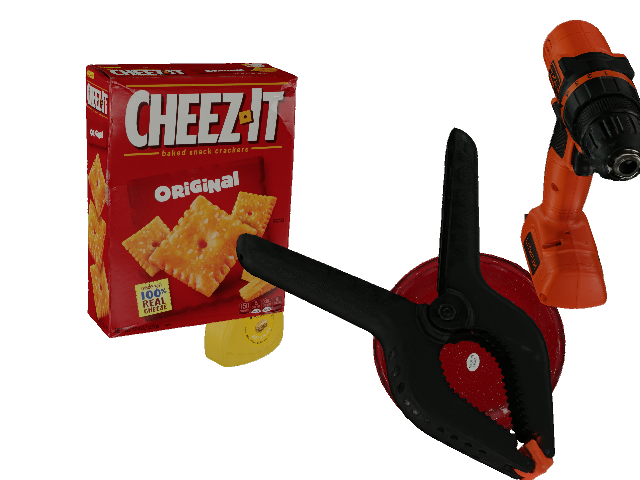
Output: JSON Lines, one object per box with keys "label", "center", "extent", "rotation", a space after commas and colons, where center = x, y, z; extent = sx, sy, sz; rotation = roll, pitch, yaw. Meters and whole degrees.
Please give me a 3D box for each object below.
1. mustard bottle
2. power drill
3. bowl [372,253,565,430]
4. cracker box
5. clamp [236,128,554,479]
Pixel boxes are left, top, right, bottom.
{"label": "mustard bottle", "center": [-0.080, 0.035, 1.147], "extent": [0.058, 0.192, 0.096], "rotation": [24, 31, 39]}
{"label": "power drill", "center": [0.191, -0.044, 0.776], "extent": [0.057, 0.188, 0.184], "rotation": [2, 36, 1]}
{"label": "bowl", "center": [0.123, 0.093, 0.878], "extent": [0.162, 0.162, 0.055], "rotation": [0, 7, 6]}
{"label": "cracker box", "center": [-0.107, -0.036, 0.889], "extent": [0.163, 0.214, 0.072], "rotation": [-6, 20, -28]}
{"label": "clamp", "center": [0.058, 0.047, 0.613], "extent": [0.164, 0.210, 0.036], "rotation": [-21, -19, -13]}
